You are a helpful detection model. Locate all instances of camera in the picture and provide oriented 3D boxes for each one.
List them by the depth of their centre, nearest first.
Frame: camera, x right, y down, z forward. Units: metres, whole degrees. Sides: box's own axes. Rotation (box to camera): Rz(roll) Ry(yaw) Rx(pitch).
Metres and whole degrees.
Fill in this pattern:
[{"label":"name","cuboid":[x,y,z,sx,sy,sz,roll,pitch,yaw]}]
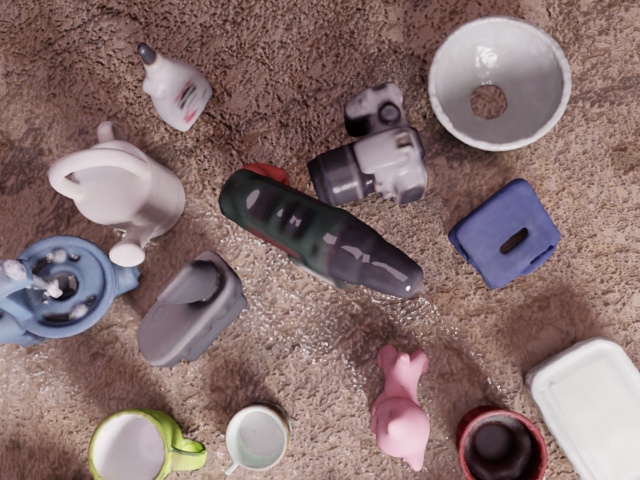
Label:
[{"label":"camera","cuboid":[0.051,-0.106,0.698,0.136,0.101,0.143,-18,81,3]}]

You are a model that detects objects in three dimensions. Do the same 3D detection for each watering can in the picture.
[{"label":"watering can","cuboid":[-0.234,-0.058,0.672,0.101,0.194,0.173,-37,80,0]}]

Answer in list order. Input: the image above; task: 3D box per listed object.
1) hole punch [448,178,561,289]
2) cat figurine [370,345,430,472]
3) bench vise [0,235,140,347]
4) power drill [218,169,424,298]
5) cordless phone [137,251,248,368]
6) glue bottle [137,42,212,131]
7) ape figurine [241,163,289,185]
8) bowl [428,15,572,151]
[{"label":"hole punch","cuboid":[0.220,-0.005,0.672,0.108,0.091,0.101,-39,80,0]},{"label":"cat figurine","cuboid":[0.091,0.186,0.645,0.067,0.118,0.128,4,83,7]},{"label":"bench vise","cuboid":[-0.331,0.076,0.651,0.207,0.220,0.121,-43,80,-1]},{"label":"power drill","cuboid":[0.006,0.002,0.633,0.229,0.208,0.076,27,86,9]},{"label":"cordless phone","cuboid":[-0.165,0.077,0.652,0.094,0.185,0.147,38,87,10]},{"label":"glue bottle","cuboid":[-0.184,-0.194,0.697,0.037,0.173,0.078,28,86,9]},{"label":"ape figurine","cuboid":[-0.077,-0.066,0.710,0.078,0.092,0.076,-30,80,1]},{"label":"bowl","cuboid":[0.213,-0.182,0.705,0.167,0.075,0.167,-1,82,6]}]
